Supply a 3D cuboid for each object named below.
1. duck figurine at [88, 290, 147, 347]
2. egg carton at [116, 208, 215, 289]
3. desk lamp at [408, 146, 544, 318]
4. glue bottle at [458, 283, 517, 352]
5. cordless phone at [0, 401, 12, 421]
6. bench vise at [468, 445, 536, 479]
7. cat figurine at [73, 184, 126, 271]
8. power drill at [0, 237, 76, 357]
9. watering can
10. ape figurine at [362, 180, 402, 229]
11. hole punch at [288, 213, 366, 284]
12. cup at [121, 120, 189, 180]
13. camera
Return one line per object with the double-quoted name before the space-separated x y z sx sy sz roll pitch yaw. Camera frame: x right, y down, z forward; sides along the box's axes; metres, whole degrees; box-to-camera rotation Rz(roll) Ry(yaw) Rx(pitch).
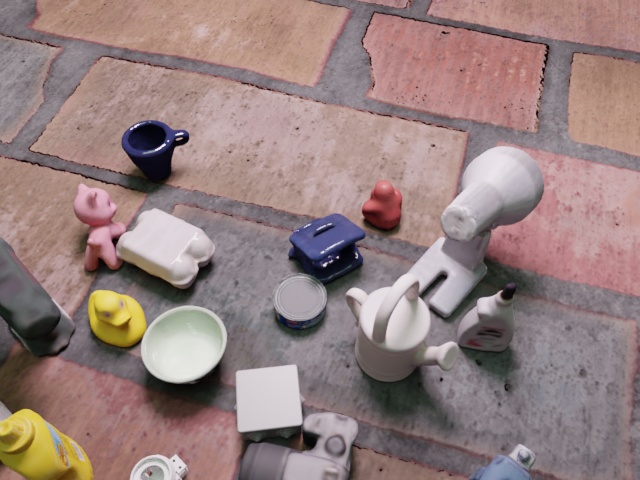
"duck figurine" -0.317 0.106 0.870 0.104 0.086 0.078 37 63 23
"egg carton" -0.253 0.014 0.945 0.150 0.069 0.107 23 58 15
"desk lamp" 0.235 -0.017 0.883 0.117 0.214 0.203 35 62 22
"glue bottle" 0.250 0.108 0.821 0.078 0.173 0.037 4 55 2
"cordless phone" -0.486 0.214 0.733 0.147 0.185 0.094 30 60 19
"bench vise" 0.180 0.310 0.651 0.121 0.220 0.207 19 57 13
"cat figurine" -0.369 -0.030 0.945 0.067 0.118 0.127 -8 55 -5
"power drill" -0.439 0.073 0.817 0.229 0.208 0.076 37 63 23
"watering can" 0.111 0.119 0.799 0.172 0.194 0.101 15 56 10
"ape figurine" 0.110 -0.068 0.992 0.078 0.092 0.076 -13 56 -9
"hole punch" 0.009 0.003 0.942 0.109 0.091 0.101 -27 60 -18
"cup" -0.293 -0.160 1.051 0.118 0.095 0.091 -14 56 -10
"camera" -0.029 0.288 0.737 0.136 0.101 0.143 11 56 7
